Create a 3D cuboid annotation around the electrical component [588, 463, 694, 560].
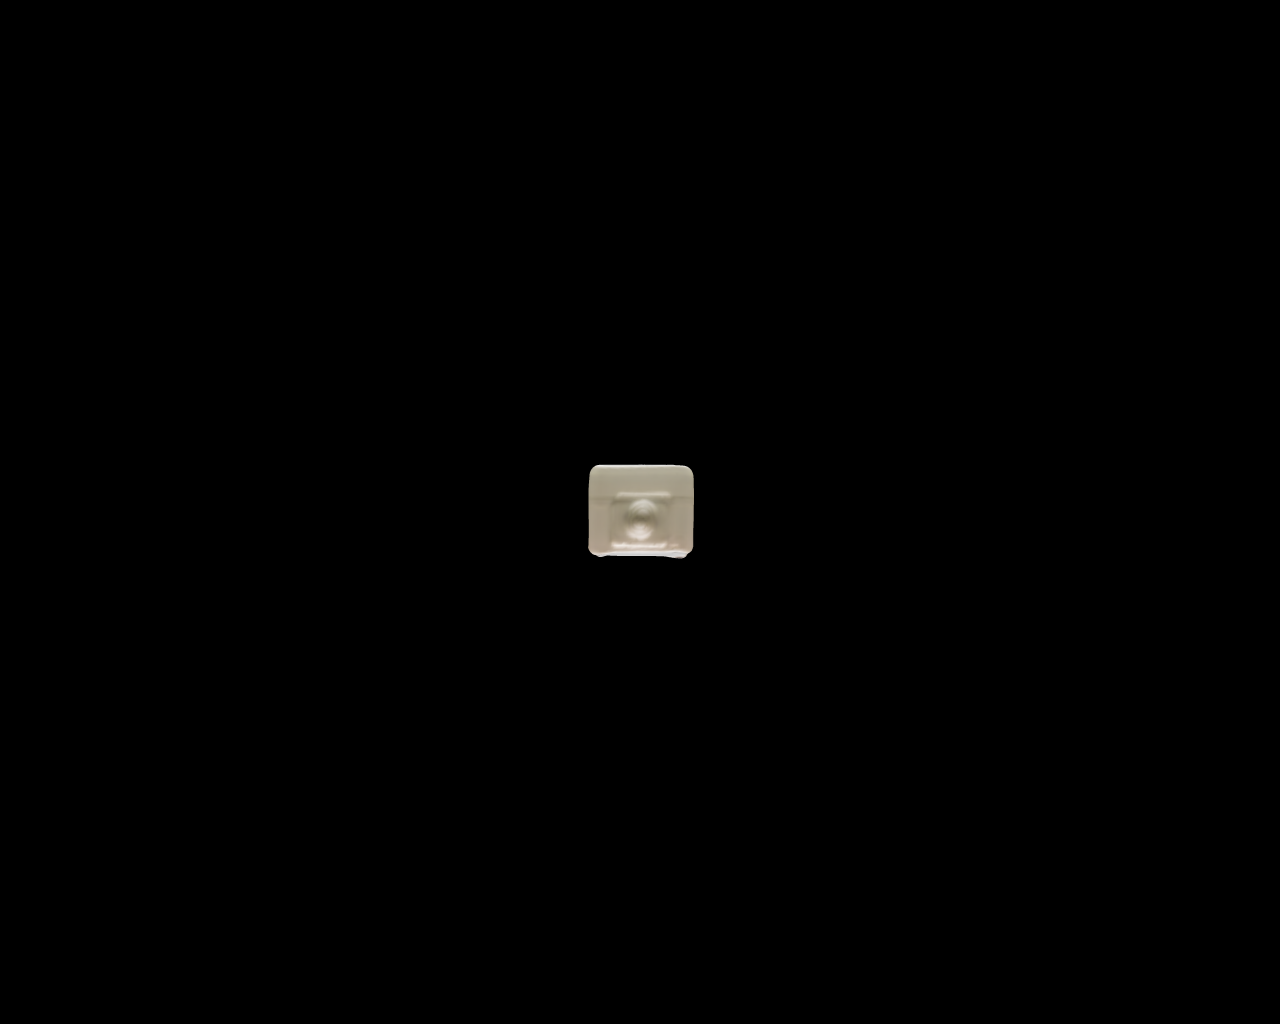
[{"bbox_3d":[0.001,-0.003,0.650,0.062,0.061,0.096,0,-4,0],"label":"electrical component"}]
